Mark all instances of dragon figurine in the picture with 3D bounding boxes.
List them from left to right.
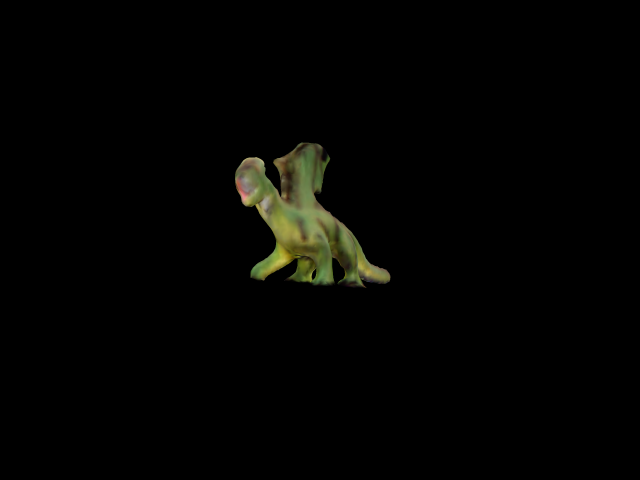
[{"bbox_3d":[0.003,-0.043,0.850,0.122,0.244,0.409,-4,-6,36],"label":"dragon figurine"}]
